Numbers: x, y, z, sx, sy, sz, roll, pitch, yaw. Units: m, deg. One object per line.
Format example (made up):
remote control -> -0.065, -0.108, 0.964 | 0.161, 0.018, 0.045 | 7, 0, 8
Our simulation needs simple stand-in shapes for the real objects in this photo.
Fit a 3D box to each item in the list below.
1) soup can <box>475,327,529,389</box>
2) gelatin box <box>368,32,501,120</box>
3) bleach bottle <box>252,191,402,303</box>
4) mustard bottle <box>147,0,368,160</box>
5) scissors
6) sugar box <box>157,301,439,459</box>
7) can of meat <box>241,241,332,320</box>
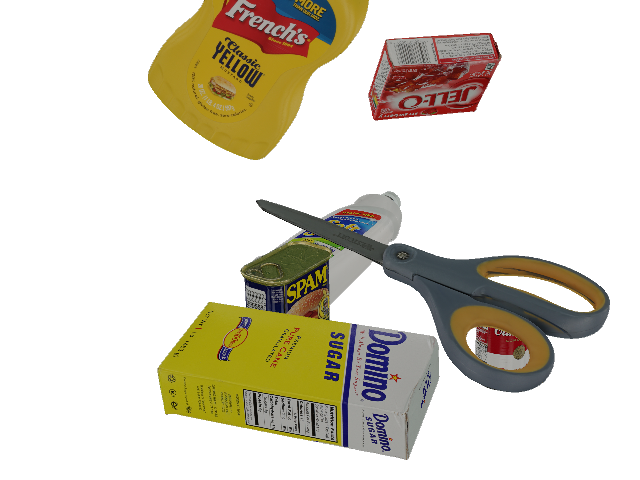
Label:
soup can -> 0.229, 0.128, 1.338 | 0.068, 0.102, 0.068 | -1, 19, 0
gelatin box -> 0.088, -0.127, 0.836 | 0.089, 0.030, 0.073 | -6, -25, -12
bleach bottle -> 0.022, 0.003, 1.329 | 0.103, 0.068, 0.250 | 16, 36, 27
mustard bottle -> -0.026, -0.140, 0.648 | 0.192, 0.096, 0.058 | -50, 5, 39
scissors -> 0.044, 0.025, 0.548 | 0.202, 0.016, 0.096 | 12, 42, 16
sugar box -> -0.013, 0.092, 0.737 | 0.176, 0.048, 0.093 | 5, 30, 18
can of meat -> -0.032, 0.058, 1.085 | 0.058, 0.084, 0.101 | 15, 27, 33
